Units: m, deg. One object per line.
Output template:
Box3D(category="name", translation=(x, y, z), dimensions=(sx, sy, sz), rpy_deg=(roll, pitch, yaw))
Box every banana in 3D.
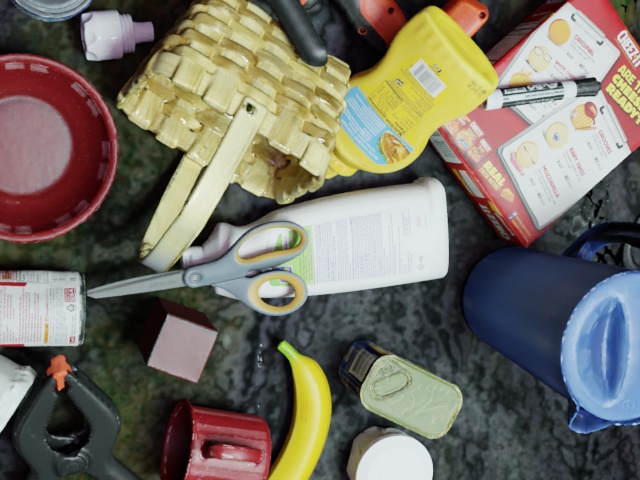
Box3D(category="banana", translation=(-0.030, 0.198, 1.049), dimensions=(0.069, 0.037, 0.198), rpy_deg=(13, 93, -1))

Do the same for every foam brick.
Box3D(category="foam brick", translation=(-0.131, 0.091, 0.980), dimensions=(0.053, 0.078, 0.051), rpy_deg=(22, 93, -16))

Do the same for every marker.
Box3D(category="marker", translation=(0.208, -0.137, 0.997), dimensions=(0.121, 0.020, 0.020), rpy_deg=(-9, 101, -15))

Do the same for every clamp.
Box3D(category="clamp", translation=(-0.215, 0.196, 0.967), dimensions=(0.164, 0.036, 0.210), rpy_deg=(-3, 120, -19))
Box3D(category="clamp", translation=(-0.040, -0.223, 0.895), dimensions=(0.171, 0.039, 0.120), rpy_deg=(24, 61, -15))

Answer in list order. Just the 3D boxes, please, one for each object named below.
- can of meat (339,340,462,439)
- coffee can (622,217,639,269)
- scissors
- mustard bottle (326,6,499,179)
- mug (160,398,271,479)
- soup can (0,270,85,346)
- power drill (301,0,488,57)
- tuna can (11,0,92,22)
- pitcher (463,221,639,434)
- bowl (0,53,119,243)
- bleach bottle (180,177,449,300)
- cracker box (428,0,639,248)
Box3D(category="can of meat", translation=(0.075, 0.142, 1.043), dimensions=(0.102, 0.084, 0.057), rpy_deg=(27, 90, -18))
Box3D(category="coffee can", translation=(0.402, 0.028, 1.110), dimensions=(0.140, 0.103, 0.103), rpy_deg=(32, 89, -18))
Box3D(category="scissors", translation=(-0.098, 0.047, 0.963), dimensions=(0.201, 0.016, 0.096), rpy_deg=(-24, 106, -2))
Box3D(category="mustard bottle", translation=(0.064, -0.117, 0.975), dimensions=(0.096, 0.058, 0.192), rpy_deg=(47, 123, -4))
Box3D(category="mug", translation=(-0.092, 0.198, 0.991), dimensions=(0.081, 0.117, 0.093), rpy_deg=(12, 72, -23))
Box3D(category="soup can", translation=(-0.262, 0.061, 0.943), dimensions=(0.102, 0.069, 0.068), rpy_deg=(1, 98, -17))
Box3D(category="power drill", translation=(0.064, -0.246, 0.979), dimensions=(0.187, 0.057, 0.184), rpy_deg=(40, 105, -16))
Box3D(category="tuna can", translation=(-0.233, -0.233, 0.924), dimensions=(0.086, 0.034, 0.086), rpy_deg=(-2, 99, -16))
Box3D(category="pitcher", translation=(0.233, 0.065, 0.993), dimensions=(0.149, 0.243, 0.145), rpy_deg=(-20, 103, -12))
Box3D(category="bowl", translation=(-0.259, -0.080, 0.928), dimensions=(0.162, 0.055, 0.162), rpy_deg=(-2, 99, -16))
Box3D(category="bleach bottle", translation=(-0.007, 0.001, 1.011), dimensions=(0.250, 0.068, 0.102), rpy_deg=(-6, 98, -13))
Box3D(category="cracker box", translation=(0.221, -0.124, 1.052), dimensions=(0.213, 0.072, 0.164), rpy_deg=(-42, 107, -7))
